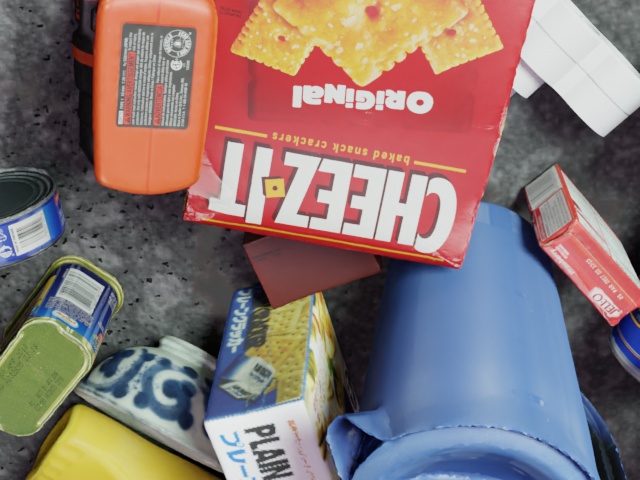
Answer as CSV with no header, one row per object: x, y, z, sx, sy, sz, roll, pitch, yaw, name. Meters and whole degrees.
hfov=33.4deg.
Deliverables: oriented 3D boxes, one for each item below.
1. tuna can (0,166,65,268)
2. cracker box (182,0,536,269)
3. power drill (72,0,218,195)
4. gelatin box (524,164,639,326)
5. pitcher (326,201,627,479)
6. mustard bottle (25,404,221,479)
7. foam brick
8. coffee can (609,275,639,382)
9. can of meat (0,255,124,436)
-0.208,-0.014,0.685,0.086,0.086,0.034,-5,118,6,tuna can
0.020,-0.101,0.570,0.164,0.072,0.214,10,118,-1,cracker box
-0.105,-0.096,0.583,0.057,0.188,0.184,-2,118,-18,power drill
0.163,0.002,0.665,0.030,0.089,0.073,-38,109,20,gelatin box
0.096,0.086,0.621,0.145,0.242,0.149,-10,120,14,pitcher
-0.118,0.196,0.796,0.191,0.058,0.096,31,134,-13,mustard bottle
-0.005,0.001,0.698,0.078,0.051,0.053,-19,113,12,foam brick
0.255,0.024,0.663,0.102,0.102,0.140,16,116,-4,coffee can
-0.186,0.073,0.728,0.057,0.084,0.102,35,113,-13,can of meat
